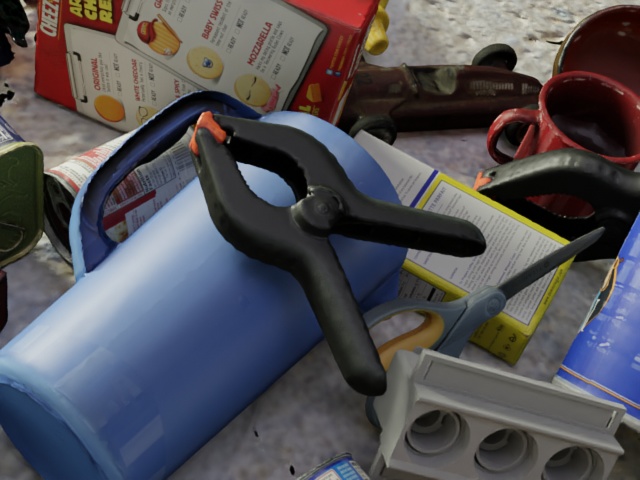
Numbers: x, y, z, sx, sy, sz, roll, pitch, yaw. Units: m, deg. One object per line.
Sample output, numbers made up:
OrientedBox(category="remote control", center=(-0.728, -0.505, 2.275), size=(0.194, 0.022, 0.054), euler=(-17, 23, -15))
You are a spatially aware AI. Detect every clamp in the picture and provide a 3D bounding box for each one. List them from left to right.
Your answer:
OrientedBox(category="clamp", center=(-0.004, 0.001, 0.564), size=(0.171, 0.039, 0.120), euler=(30, 54, 0))
OrientedBox(category="clamp", center=(0.212, -0.024, 0.737), size=(0.210, 0.165, 0.036), euler=(16, 46, 10))

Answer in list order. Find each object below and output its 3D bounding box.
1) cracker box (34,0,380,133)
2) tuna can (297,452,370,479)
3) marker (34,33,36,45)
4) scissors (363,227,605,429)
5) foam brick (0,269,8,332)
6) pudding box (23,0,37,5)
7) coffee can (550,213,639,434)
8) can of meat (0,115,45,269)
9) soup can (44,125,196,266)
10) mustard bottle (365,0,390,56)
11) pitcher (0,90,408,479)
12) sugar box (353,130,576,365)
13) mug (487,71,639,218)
OrientedBox(category="cracker box", center=(-0.081, -0.137, 0.727), size=(0.214, 0.164, 0.072), euler=(23, 47, 3))
OrientedBox(category="tuna can", center=(-0.006, 0.153, 0.564), size=(0.086, 0.086, 0.034), euler=(-29, 66, -33))
OrientedBox(category="marker", center=(-0.183, -0.182, 0.830), size=(0.020, 0.020, 0.121), euler=(27, 50, 6))
OrientedBox(category="scissors", center=(0.099, 0.058, 0.668), size=(0.201, 0.096, 0.016), euler=(-15, 28, -25))
OrientedBox(category="foam brick", center=(-0.227, 0.036, 0.617), size=(0.078, 0.053, 0.051), euler=(23, 50, 4))
OrientedBox(category="pudding box", center=(-0.191, -0.241, 0.838), size=(0.113, 0.039, 0.090), euler=(-19, 55, -3))
OrientedBox(category="coffee can", center=(0.220, 0.051, 0.656), size=(0.103, 0.102, 0.140), euler=(27, 91, 7))
OrientedBox(category="can of meat", center=(-0.217, -0.042, 0.653), size=(0.057, 0.102, 0.084), euler=(-32, 64, -33))
OrientedBox(category="soup can", center=(-0.125, -0.033, 0.692), size=(0.102, 0.069, 0.068), euler=(-32, 66, -34))
OrientedBox(category="mustard bottle", center=(0.006, -0.225, 0.892), size=(0.096, 0.058, 0.192), euler=(-15, 57, -25))
OrientedBox(category="pitcher", center=(-0.074, 0.031, 0.616), size=(0.149, 0.145, 0.242), euler=(24, 49, 31))
OrientedBox(category="sugar box", center=(0.079, 0.003, 0.737), size=(0.176, 0.048, 0.093), euler=(29, 52, 12))
OrientedBox(category="mug", center=(0.182, -0.067, 0.798), size=(0.117, 0.082, 0.093), euler=(9, 50, -9))
